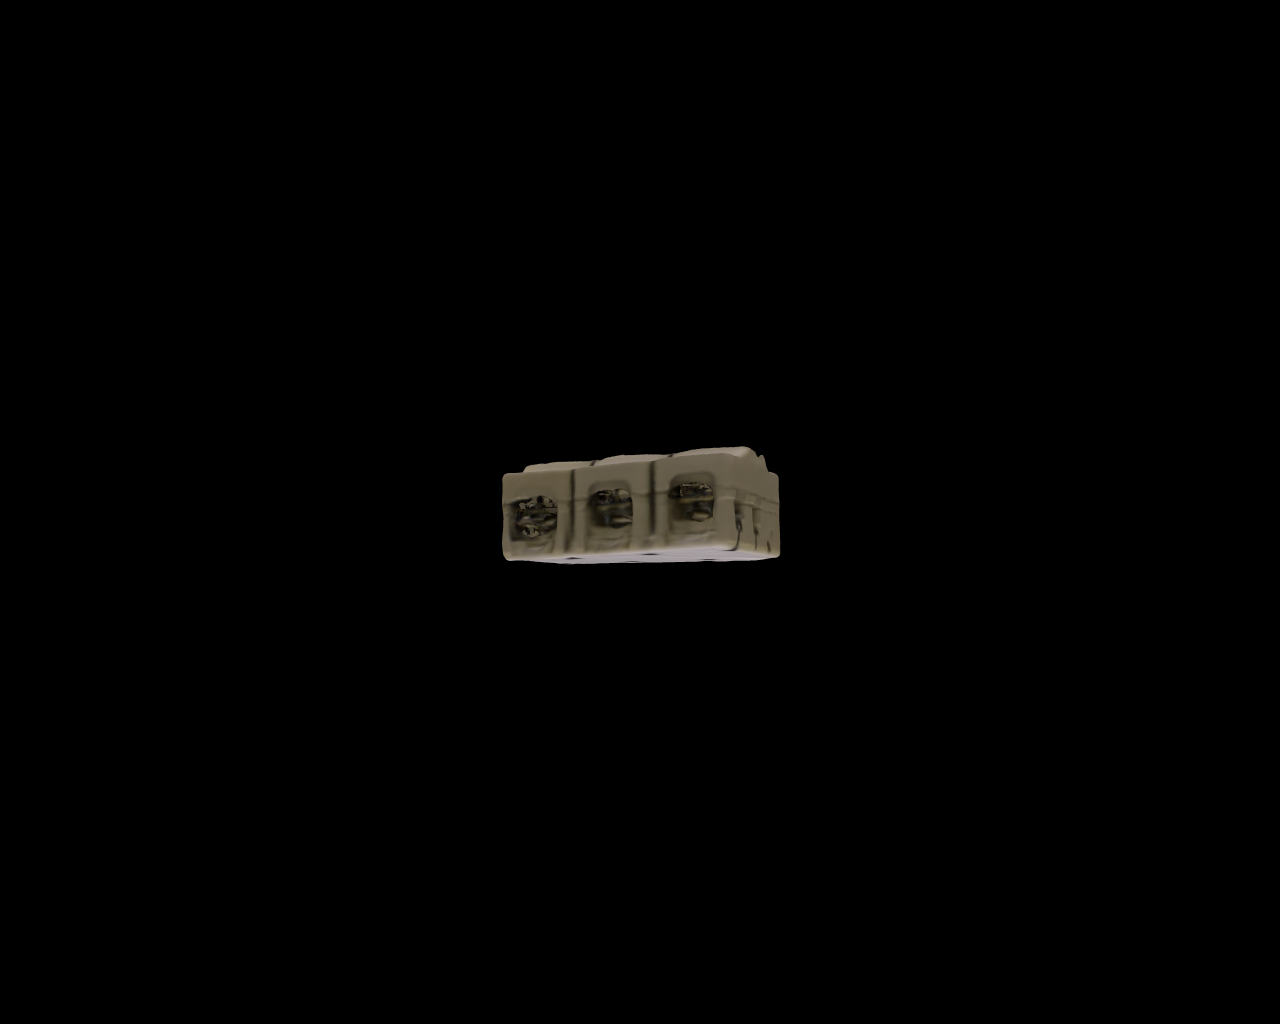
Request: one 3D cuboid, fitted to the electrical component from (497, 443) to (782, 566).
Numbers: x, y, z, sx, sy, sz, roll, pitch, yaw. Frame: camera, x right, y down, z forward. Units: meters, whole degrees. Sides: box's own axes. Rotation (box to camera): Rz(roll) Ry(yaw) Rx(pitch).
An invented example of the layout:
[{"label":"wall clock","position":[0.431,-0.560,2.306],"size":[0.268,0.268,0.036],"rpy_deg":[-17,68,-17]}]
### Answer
[{"label":"electrical component","position":[0.001,-0.003,0.650],"size":[0.150,0.061,0.089],"rpy_deg":[-3,-7,26]}]
